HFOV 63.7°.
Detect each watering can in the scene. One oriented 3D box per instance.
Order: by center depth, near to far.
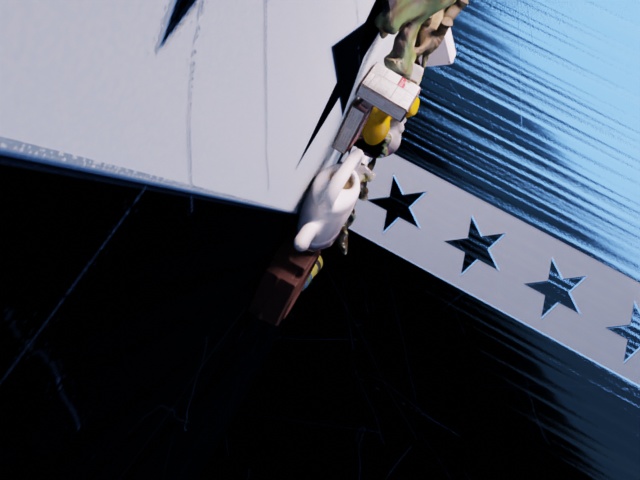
[{"bbox_3d":[0.003,-0.055,1.088,0.355,0.104,0.219,-58,176,-40],"label":"watering can"}]

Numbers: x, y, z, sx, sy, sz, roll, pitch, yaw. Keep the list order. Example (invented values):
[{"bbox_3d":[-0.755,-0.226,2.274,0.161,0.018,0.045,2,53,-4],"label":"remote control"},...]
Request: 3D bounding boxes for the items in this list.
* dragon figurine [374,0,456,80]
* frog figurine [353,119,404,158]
[{"bbox_3d":[0.176,-0.426,0.832,0.246,0.123,0.402,-52,164,-21],"label":"dragon figurine"},{"bbox_3d":[0.159,-0.301,1.377,0.136,0.121,0.163,-16,-136,41],"label":"frog figurine"}]
